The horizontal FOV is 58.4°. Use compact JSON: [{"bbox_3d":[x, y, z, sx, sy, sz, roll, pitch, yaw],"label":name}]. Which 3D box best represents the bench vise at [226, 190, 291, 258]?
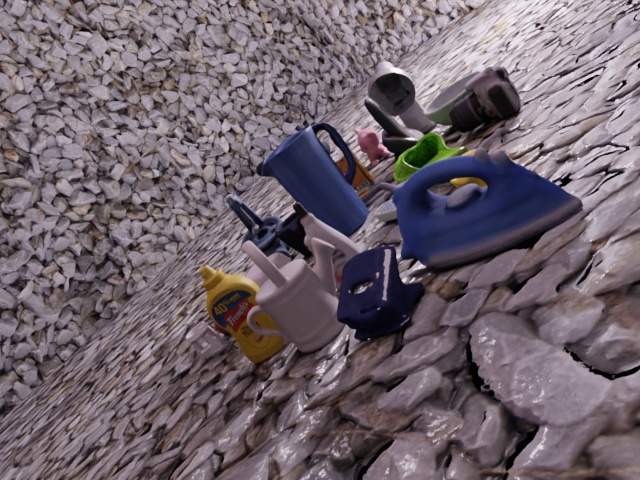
[{"bbox_3d":[-0.167,-0.026,1.427,0.122,0.220,0.207,-44,15,-17],"label":"bench vise"}]

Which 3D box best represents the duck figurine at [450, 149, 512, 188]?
[{"bbox_3d":[0.250,-0.102,0.888,0.104,0.086,0.077,-40,15,0],"label":"duck figurine"}]

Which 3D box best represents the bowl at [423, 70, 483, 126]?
[{"bbox_3d":[0.335,-0.326,1.367,0.167,0.075,0.167,-37,15,12],"label":"bowl"}]

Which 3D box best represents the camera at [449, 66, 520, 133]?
[{"bbox_3d":[0.344,-0.302,1.224,0.136,0.101,0.143,-31,17,30],"label":"camera"}]

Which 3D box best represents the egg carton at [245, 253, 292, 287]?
[{"bbox_3d":[-0.120,0.094,1.255,0.107,0.069,0.150,-28,19,38],"label":"egg carton"}]

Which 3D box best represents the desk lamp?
[{"bbox_3d":[0.216,-0.373,1.525,0.117,0.214,0.203,-34,16,21],"label":"desk lamp"}]

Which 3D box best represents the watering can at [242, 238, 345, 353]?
[{"bbox_3d":[-0.047,0.070,0.897,0.173,0.194,0.100,-47,16,-25],"label":"watering can"}]

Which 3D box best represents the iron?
[{"bbox_3d":[0.200,-0.060,0.776,0.257,0.141,0.119,-23,22,47],"label":"iron"}]

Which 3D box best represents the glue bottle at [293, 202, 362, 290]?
[{"bbox_3d":[0.009,0.004,0.996,0.078,0.173,0.037,-36,15,12],"label":"glue bottle"}]

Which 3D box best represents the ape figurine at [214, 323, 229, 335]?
[{"bbox_3d":[-0.209,0.155,1.246,0.076,0.092,0.078,-33,16,24],"label":"ape figurine"}]

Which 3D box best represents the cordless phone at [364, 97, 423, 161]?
[{"bbox_3d":[0.178,-0.291,1.429,0.094,0.185,0.147,-36,15,14],"label":"cordless phone"}]

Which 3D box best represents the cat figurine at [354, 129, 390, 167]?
[{"bbox_3d":[0.139,-0.274,1.613,0.067,0.118,0.127,-38,15,7],"label":"cat figurine"}]

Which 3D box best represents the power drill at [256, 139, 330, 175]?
[{"bbox_3d":[-0.041,-0.170,1.563,0.229,0.208,0.076,-29,18,36],"label":"power drill"}]

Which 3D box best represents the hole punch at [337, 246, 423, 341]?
[{"bbox_3d":[0.074,0.073,0.794,0.108,0.091,0.101,-25,21,44],"label":"hole punch"}]

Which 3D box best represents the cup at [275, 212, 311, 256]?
[{"bbox_3d":[-0.040,-0.009,1.310,0.092,0.095,0.117,-40,15,-2],"label":"cup"}]
